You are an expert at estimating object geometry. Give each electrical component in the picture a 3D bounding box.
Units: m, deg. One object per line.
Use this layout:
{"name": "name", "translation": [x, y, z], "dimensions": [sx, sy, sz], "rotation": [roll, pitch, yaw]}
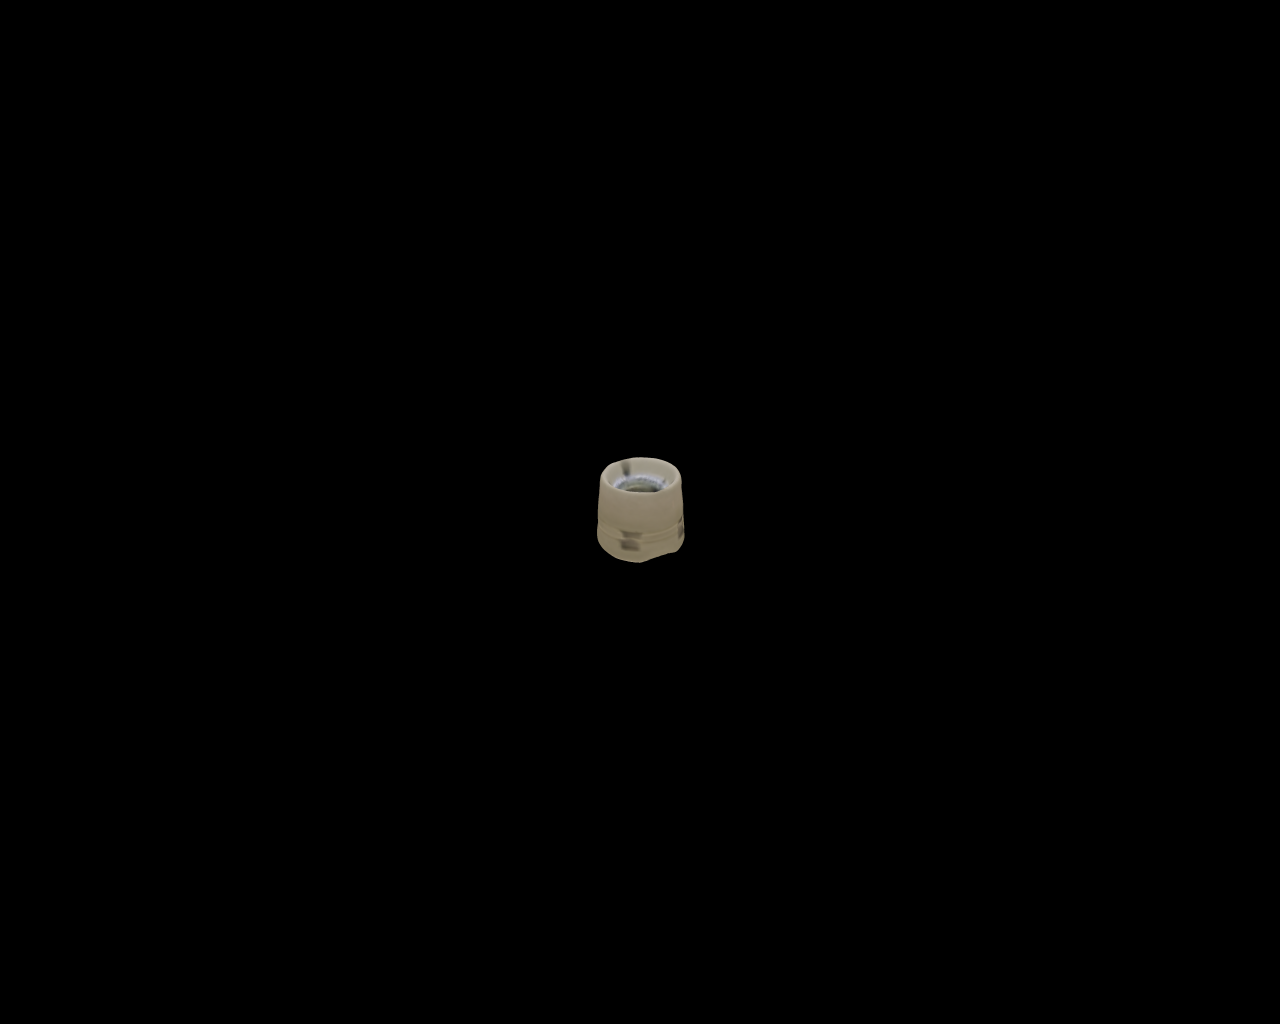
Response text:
{"name": "electrical component", "translation": [0.001, -0.003, 0.650], "dimensions": [0.055, 0.047, 0.055], "rotation": [0, 31, 0]}
